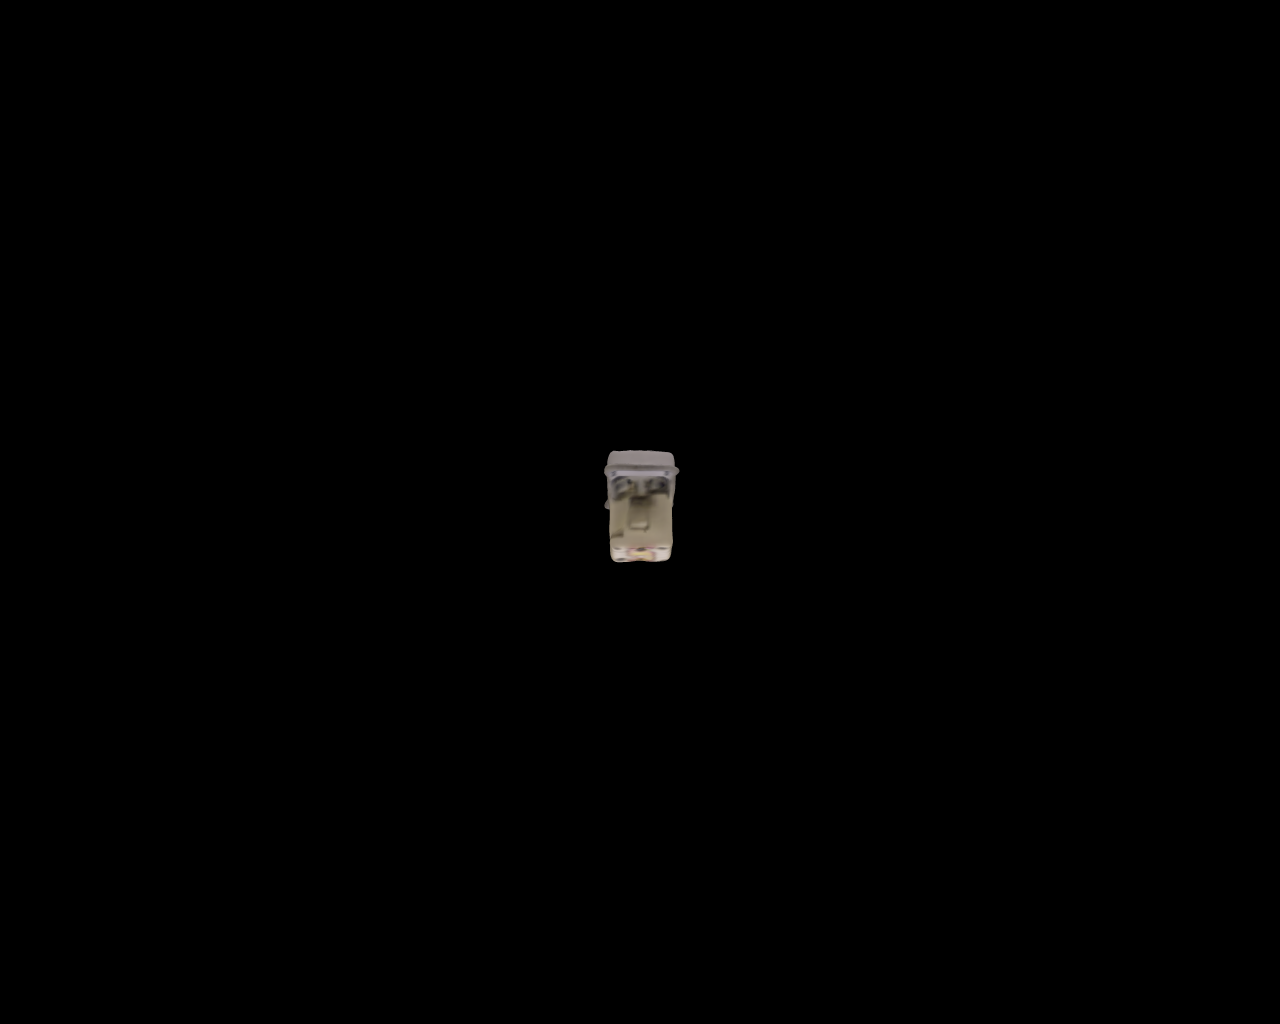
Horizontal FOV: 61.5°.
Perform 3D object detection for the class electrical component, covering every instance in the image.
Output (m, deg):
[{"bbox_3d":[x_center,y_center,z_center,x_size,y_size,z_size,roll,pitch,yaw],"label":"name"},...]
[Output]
[{"bbox_3d":[0.001,-0.003,0.650,0.042,0.064,0.081,0,-17,0],"label":"electrical component"}]
